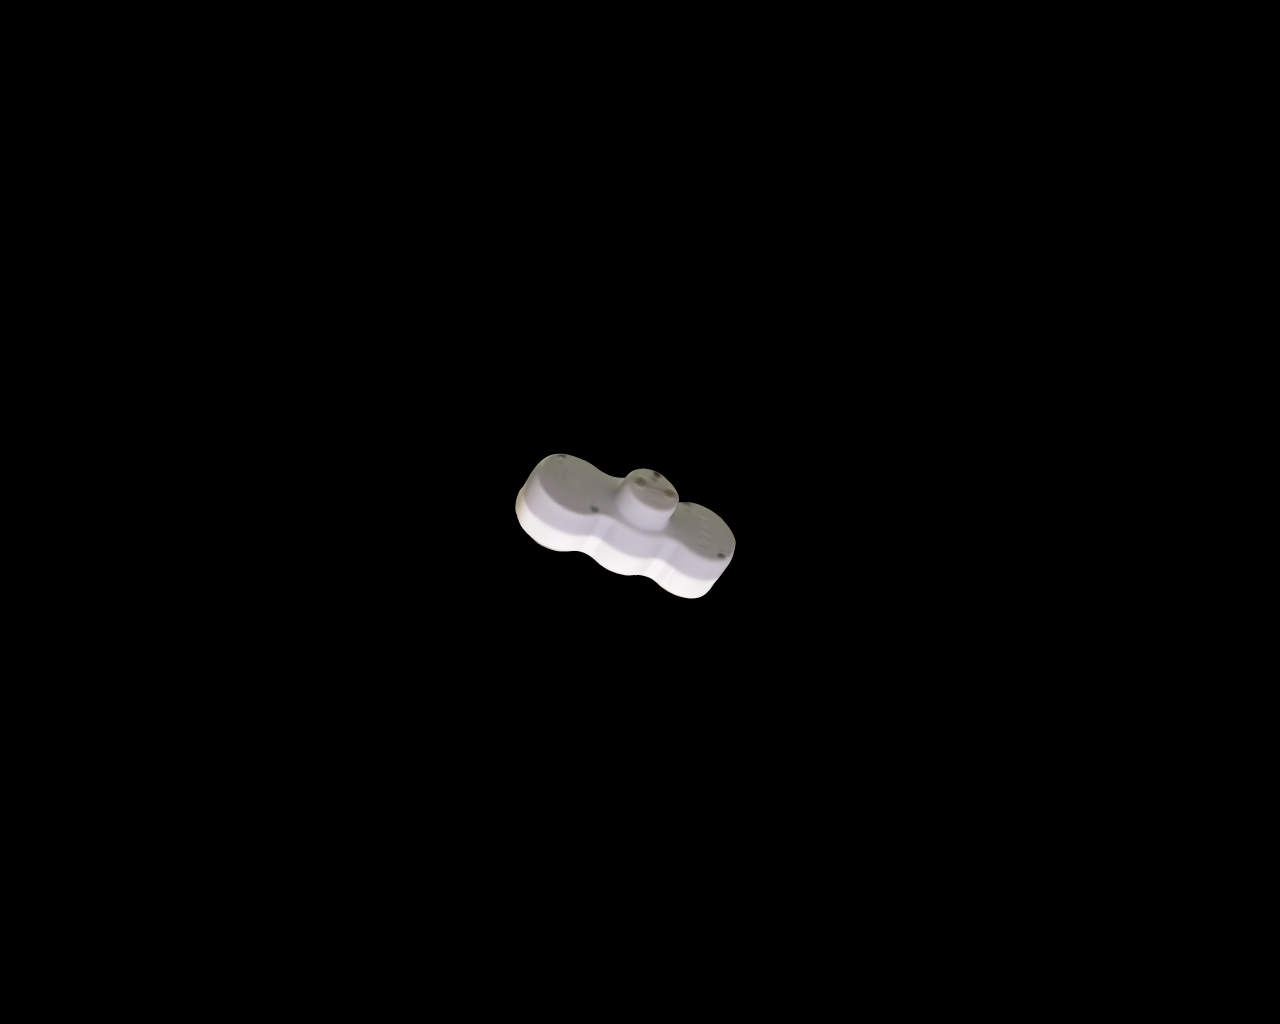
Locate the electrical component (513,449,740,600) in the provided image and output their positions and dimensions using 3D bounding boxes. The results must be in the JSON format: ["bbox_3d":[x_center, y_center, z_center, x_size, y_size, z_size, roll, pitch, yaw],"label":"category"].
[{"bbox_3d":[0.001,-0.003,0.650,0.138,0.073,0.052,22,38,-18],"label":"electrical component"}]
